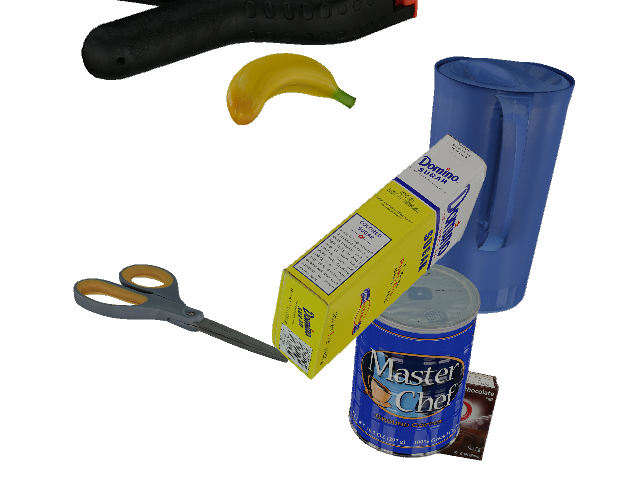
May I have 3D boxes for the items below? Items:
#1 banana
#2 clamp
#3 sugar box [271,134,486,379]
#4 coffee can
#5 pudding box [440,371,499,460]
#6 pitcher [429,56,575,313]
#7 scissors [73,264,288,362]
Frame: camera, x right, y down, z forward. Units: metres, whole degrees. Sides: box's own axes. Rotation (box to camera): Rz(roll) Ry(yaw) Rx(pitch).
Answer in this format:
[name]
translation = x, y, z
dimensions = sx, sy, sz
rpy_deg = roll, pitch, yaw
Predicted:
[banana]
translation = -0.036, -0.143, 0.981
dimensions = 0.070, 0.037, 0.197
rpy_deg = 37, 29, 20
[clamp]
translation = -0.036, -0.111, 0.508
dimensions = 0.171, 0.039, 0.120
rpy_deg = -3, 40, 0
[sugar box]
translation = 0.042, 0.009, 0.737
dimensions = 0.176, 0.048, 0.093
rpy_deg = -38, -23, -30
[coffee can]
translation = 0.080, 0.103, 0.936
dimensions = 0.103, 0.140, 0.103
rpy_deg = 3, 31, -2
[pudding box]
translation = 0.128, 0.182, 1.154
dimensions = 0.113, 0.090, 0.039
rpy_deg = 9, 22, -1
[pitcher]
translation = 0.165, -0.051, 1.048
dimensions = 0.148, 0.243, 0.145
rpy_deg = -18, 32, -42
[scissors]
translation = -0.106, 0.056, 0.885
dimensions = 0.202, 0.016, 0.096
rpy_deg = 12, 25, 15
